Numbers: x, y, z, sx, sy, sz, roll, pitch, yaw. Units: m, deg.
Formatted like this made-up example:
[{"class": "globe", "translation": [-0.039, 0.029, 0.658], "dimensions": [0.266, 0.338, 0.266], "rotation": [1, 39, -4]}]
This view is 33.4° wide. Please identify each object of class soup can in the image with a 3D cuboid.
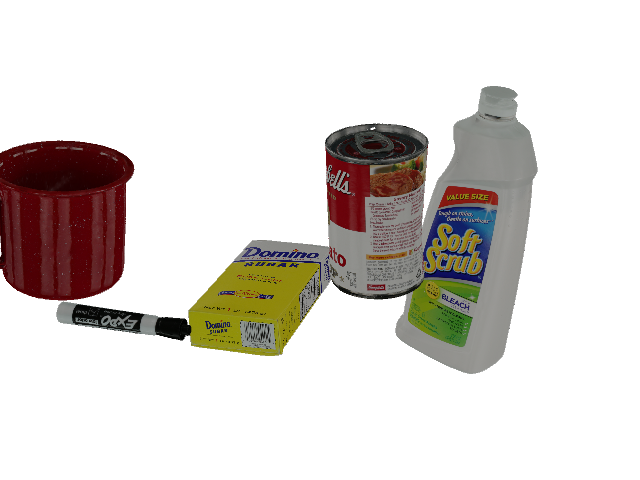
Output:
[{"class": "soup can", "translation": [0.038, -0.020, 0.722], "dimensions": [0.068, 0.102, 0.068], "rotation": [-2, 26, 1]}]

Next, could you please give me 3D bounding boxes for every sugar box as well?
[{"class": "sugar box", "translation": [-0.056, 0.053, 1.072], "dimensions": [0.093, 0.048, 0.176], "rotation": [5, 27, 15]}]

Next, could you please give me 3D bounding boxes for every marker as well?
[{"class": "marker", "translation": [-0.168, 0.069, 0.914], "dimensions": [0.121, 0.020, 0.020], "rotation": [7, 2, 15]}]

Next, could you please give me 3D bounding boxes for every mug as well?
[{"class": "mug", "translation": [-0.182, -0.011, 0.707], "dimensions": [0.117, 0.081, 0.093], "rotation": [-10, 29, -29]}]

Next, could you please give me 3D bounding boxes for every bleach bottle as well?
[{"class": "bleach bottle", "translation": [0.129, -0.013, 0.920], "dimensions": [0.103, 0.251, 0.067], "rotation": [27, 36, 35]}]
